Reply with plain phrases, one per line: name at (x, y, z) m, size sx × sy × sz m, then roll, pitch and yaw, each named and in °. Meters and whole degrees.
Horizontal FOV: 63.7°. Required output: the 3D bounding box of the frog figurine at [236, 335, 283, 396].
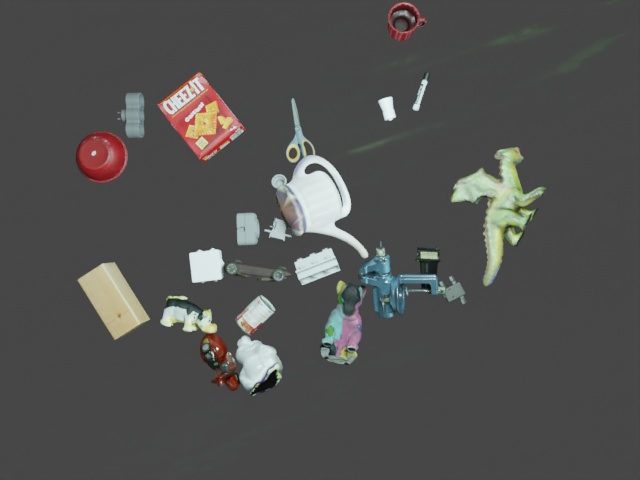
frog figurine at (-0.190, 0.364, 1.515) m, size 0.162 × 0.121 × 0.137 m, roll 40°, pitch 100°, yaw 37°

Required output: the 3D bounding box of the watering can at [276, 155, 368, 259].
watering can at (0.005, -0.075, 1.499) m, size 0.226 × 0.103 × 0.348 m, roll -23°, pitch 90°, yaw -28°

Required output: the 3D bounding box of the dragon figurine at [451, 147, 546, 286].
dragon figurine at (0.503, -0.095, 1.523) m, size 0.244 × 0.121 × 0.411 m, roll 32°, pitch 87°, yaw 19°
